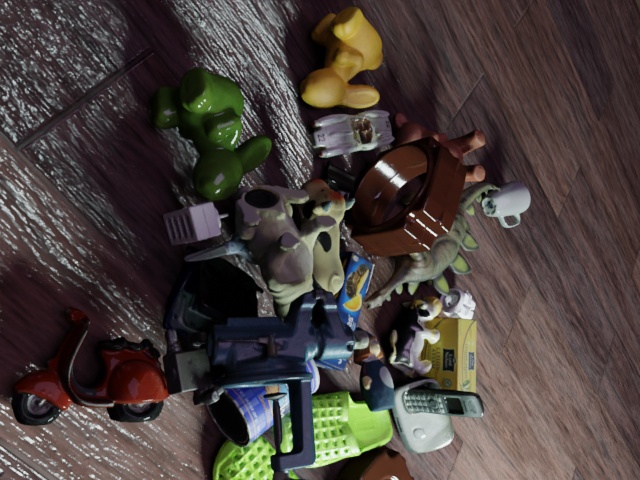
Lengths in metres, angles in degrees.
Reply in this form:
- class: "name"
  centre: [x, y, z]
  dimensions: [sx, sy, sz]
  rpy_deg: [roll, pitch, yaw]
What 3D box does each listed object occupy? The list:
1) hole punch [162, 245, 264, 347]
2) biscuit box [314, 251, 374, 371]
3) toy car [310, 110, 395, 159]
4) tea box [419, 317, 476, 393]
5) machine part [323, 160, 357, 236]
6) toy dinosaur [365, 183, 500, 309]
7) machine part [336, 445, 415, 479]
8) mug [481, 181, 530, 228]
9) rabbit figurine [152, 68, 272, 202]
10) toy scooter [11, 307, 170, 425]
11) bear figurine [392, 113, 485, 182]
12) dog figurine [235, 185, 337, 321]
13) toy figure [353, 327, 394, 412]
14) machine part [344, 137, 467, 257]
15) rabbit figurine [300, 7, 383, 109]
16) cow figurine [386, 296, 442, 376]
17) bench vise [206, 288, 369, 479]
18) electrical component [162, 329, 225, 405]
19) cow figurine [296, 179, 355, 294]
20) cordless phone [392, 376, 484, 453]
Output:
- class: "hole punch"
  centre: [-0.155, 0.090, 0.773]
  dimensions: [0.142, 0.092, 0.116]
  rpy_deg: [32, 32, -31]
- class: "biscuit box"
  centre: [0.031, 0.122, 0.934]
  dimensions: [0.059, 0.063, 0.202]
  rpy_deg: [31, 65, -33]
- class: "toy car"
  centre: [0.062, -0.199, 1.003]
  dimensions: [0.202, 0.056, 0.073]
  rpy_deg: [-18, 97, -41]
- class: "tea box"
  centre: [0.260, 0.244, 1.097]
  dimensions: [0.068, 0.098, 0.169]
  rpy_deg: [13, 75, -40]
- class: "machine part"
  centre: [0.029, -0.068, 0.972]
  dimensions: [0.084, 0.039, 0.139]
  rpy_deg: [28, 66, -42]
- class: "toy dinosaur"
  centre: [0.247, -0.012, 1.116]
  dimensions: [0.471, 0.105, 0.198]
  rpy_deg: [-45, 122, -25]
- class: "machine part"
  centre: [0.101, 0.461, 0.960]
  dimensions: [0.179, 0.056, 0.179]
  rpy_deg: [7, 79, -41]
- class: "mug"
  centre: [0.450, -0.083, 1.318]
  dimensions: [0.107, 0.081, 0.109]
  rpy_deg: [-15, 101, -29]
- class: "rabbit figurine"
  centre: [-0.154, -0.135, 0.776]
  dimensions: [0.159, 0.121, 0.170]
  rpy_deg: [1, 79, -59]
- class: "toy scooter"
  centre: [-0.271, 0.154, 0.663]
  dimensions: [0.184, 0.075, 0.135]
  rpy_deg: [12, 77, -35]
- class: "bear figurine"
  centre: [0.241, -0.192, 1.114]
  dimensions: [0.195, 0.132, 0.120]
  rpy_deg: [24, 66, -43]
- class: "dog figurine"
  centre: [-0.069, 0.027, 0.813]
  dimensions: [0.121, 0.172, 0.190]
  rpy_deg: [-18, 139, -31]
- class: "toy figure"
  centre: [0.091, 0.223, 0.952]
  dimensions: [0.064, 0.058, 0.154]
  rpy_deg: [75, 1, -65]
- class: "machine part"
  centre: [0.148, -0.077, 0.967]
  dimensions: [0.087, 0.201, 0.201]
  rpy_deg: [36, 63, -29]
- class: "rabbit figurine"
  centre: [0.031, -0.303, 0.972]
  dimensions: [0.162, 0.122, 0.173]
  rpy_deg: [45, 72, -39]
- class: "cow figurine"
  centre: [0.182, 0.175, 1.059]
  dimensions: [0.098, 0.068, 0.167]
  rpy_deg: [34, 63, -26]
- class: "bench vise"
  centre: [-0.035, 0.188, 0.697]
  dimensions: [0.223, 0.129, 0.240]
  rpy_deg: [6, 69, -31]
- class: "electrical component"
  centre: [-0.164, 0.167, 0.711]
  dimensions: [0.078, 0.045, 0.102]
  rpy_deg: [22, 53, -59]
- class: "cow figurine"
  centre: [-0.002, -0.003, 0.878]
  dimensions: [0.085, 0.127, 0.194]
  rpy_deg: [-7, 92, -45]
- class: "cordless phone"
  centre: [0.232, 0.330, 1.004]
  dimensions: [0.089, 0.184, 0.146]
  rpy_deg: [-26, 102, -44]
